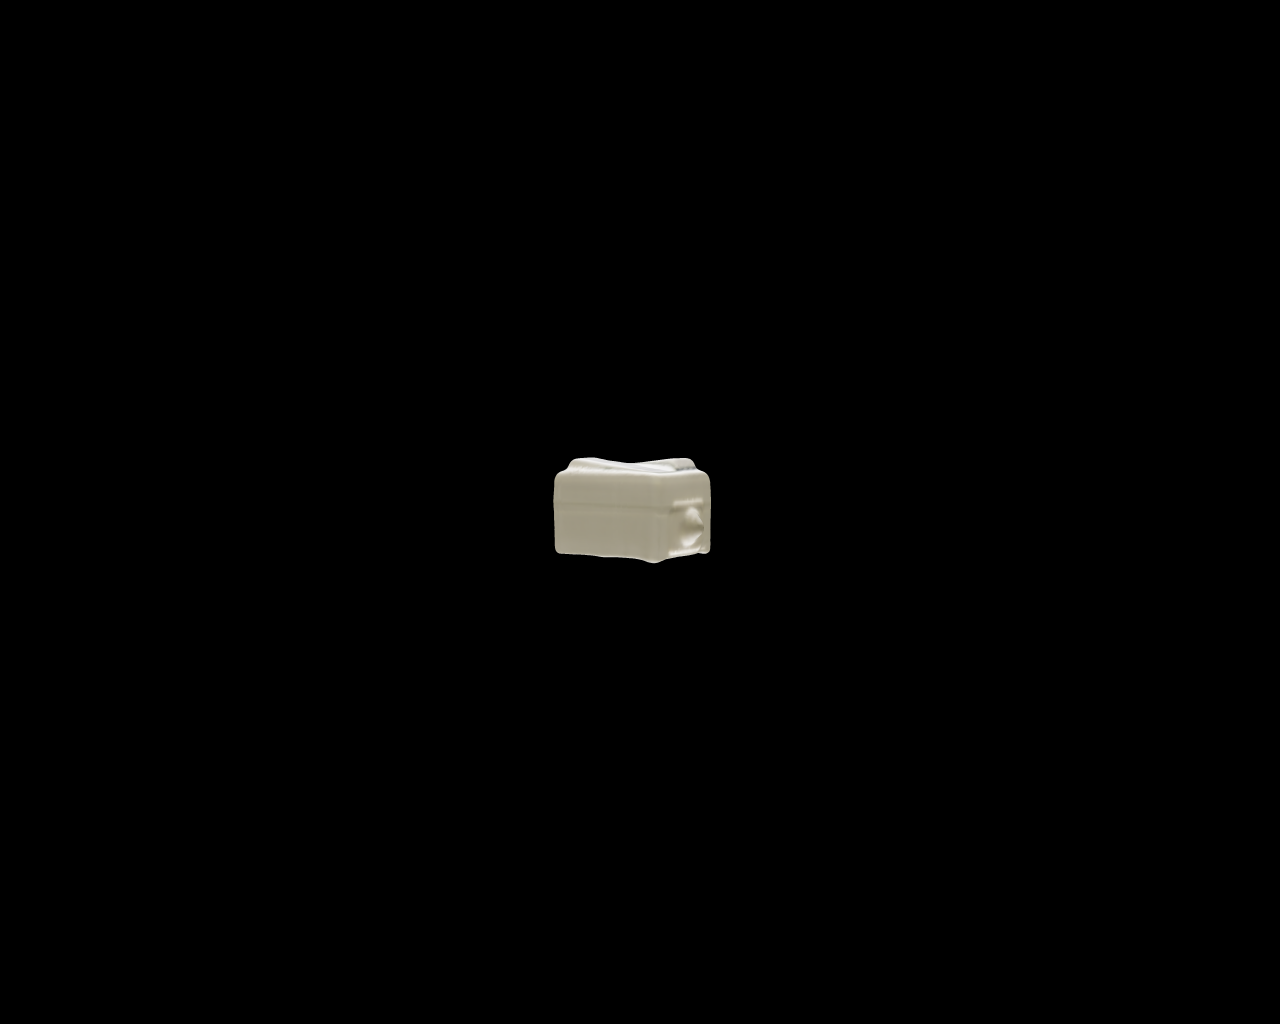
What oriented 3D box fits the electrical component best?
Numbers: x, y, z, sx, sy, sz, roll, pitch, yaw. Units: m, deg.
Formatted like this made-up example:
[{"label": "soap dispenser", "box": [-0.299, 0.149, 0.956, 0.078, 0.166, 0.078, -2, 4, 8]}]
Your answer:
[{"label": "electrical component", "box": [0.001, -0.003, 0.650, 0.096, 0.061, 0.062, 3, 5, 37]}]
